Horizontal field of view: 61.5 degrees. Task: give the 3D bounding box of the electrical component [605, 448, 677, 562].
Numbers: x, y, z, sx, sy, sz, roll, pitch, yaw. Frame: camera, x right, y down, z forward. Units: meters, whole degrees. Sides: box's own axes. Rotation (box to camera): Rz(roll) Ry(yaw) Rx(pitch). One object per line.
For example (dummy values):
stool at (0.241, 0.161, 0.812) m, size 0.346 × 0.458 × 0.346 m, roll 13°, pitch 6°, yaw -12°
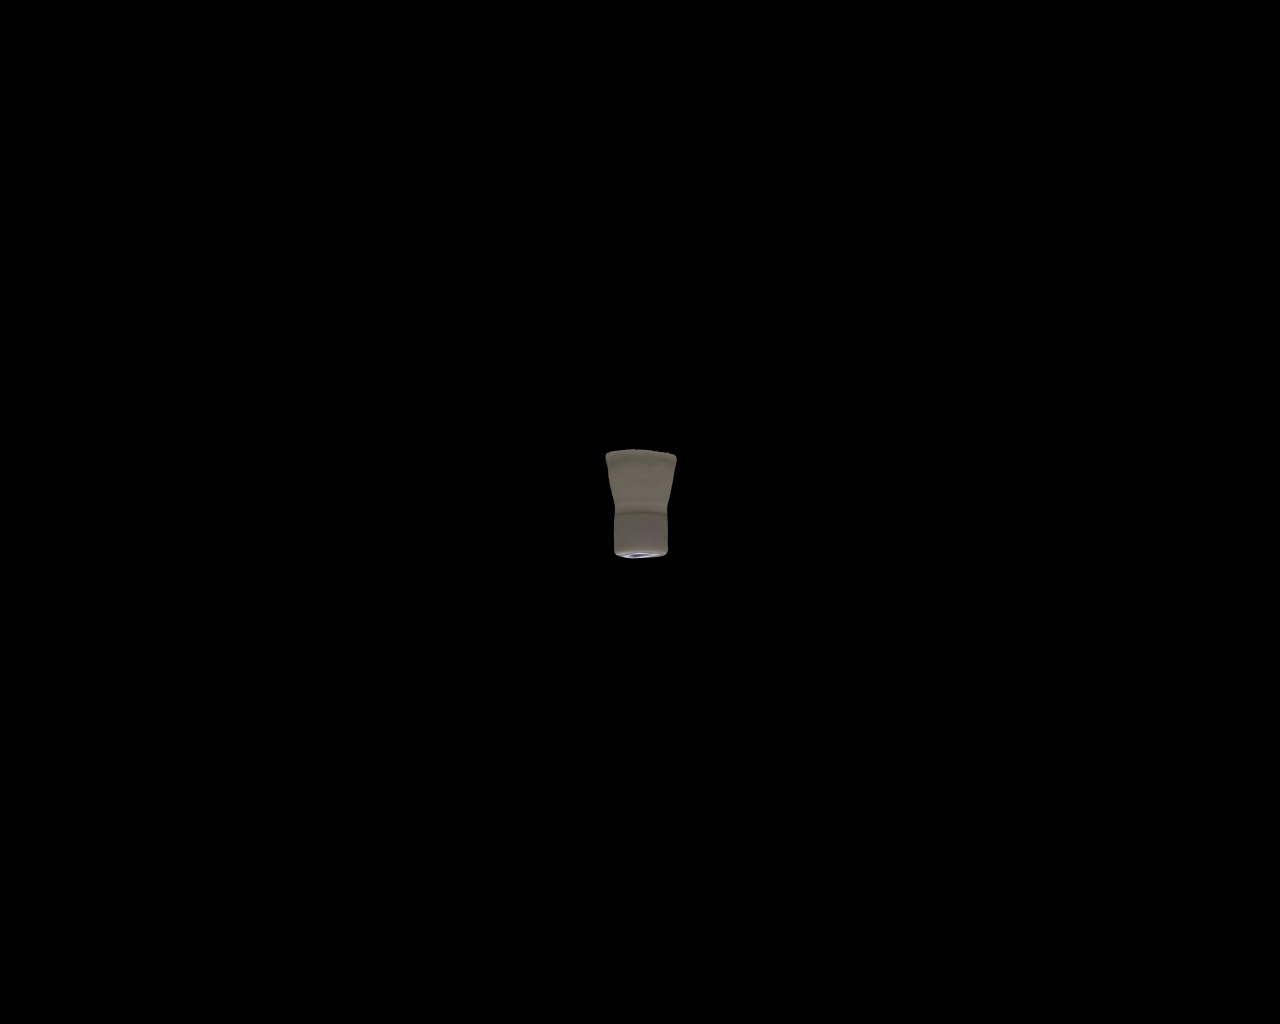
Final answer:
electrical component at (0.001, -0.003, 0.650) m, size 0.044 × 0.065 × 0.044 m, roll 0°, pitch -9°, yaw 0°
